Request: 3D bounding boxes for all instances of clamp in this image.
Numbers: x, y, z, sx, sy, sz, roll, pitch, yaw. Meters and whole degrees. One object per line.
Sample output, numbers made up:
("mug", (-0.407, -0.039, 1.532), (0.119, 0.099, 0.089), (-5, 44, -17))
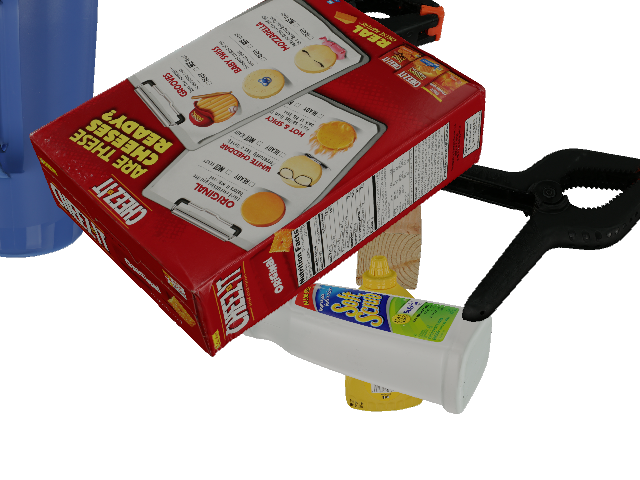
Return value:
("clamp", (0.010, -0.190, 0.842), (0.171, 0.120, 0.039), (2, -28, -4))
("clamp", (0.175, -0.017, 0.837), (0.210, 0.164, 0.036), (-8, -36, -6))

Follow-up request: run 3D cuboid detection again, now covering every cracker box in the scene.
("cracker box", (-0.034, -0.053, 0.635), (0.213, 0.072, 0.164), (-36, 55, -22))

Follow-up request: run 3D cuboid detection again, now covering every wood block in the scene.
("wood block", (0.105, -0.014, 1.618), (0.091, 0.090, 0.206), (4, 25, 2))

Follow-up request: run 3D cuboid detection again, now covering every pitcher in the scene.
("pitcher", (-0.239, -0.109, 0.826), (0.145, 0.243, 0.148), (25, 31, 35))

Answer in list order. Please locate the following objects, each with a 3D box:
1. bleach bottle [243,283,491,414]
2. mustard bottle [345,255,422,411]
("bleach bottle", (0.019, 0.081, 0.954), (0.251, 0.068, 0.102), (11, 27, 21))
("mustard bottle", (0.074, 0.110, 1.290), (0.096, 0.192, 0.058), (-3, 20, 2))
